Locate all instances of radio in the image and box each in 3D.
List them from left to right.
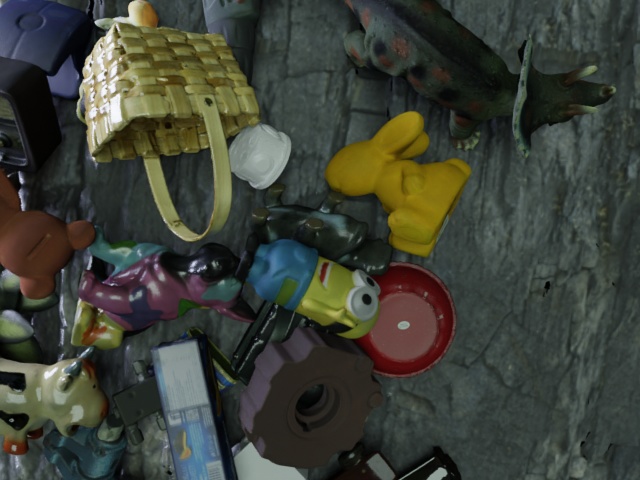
[{"bbox_3d":[-0.453,-0.167,0.670,0.230,0.131,0.073,13,48,4],"label":"radio"}]

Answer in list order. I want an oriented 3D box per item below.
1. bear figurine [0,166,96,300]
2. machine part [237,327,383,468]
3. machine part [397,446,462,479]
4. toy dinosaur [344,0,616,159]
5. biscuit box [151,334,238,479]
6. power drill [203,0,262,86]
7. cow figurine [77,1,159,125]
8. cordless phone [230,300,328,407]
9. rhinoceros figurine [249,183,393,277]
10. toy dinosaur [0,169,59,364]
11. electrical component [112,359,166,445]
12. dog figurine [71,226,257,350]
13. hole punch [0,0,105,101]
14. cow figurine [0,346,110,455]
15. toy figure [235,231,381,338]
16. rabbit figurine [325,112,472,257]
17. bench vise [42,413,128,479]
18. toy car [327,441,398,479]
[{"bbox_3d":[-0.372,-0.023,0.627,0.196,0.132,0.120,34,76,-18],"label":"bear figurine"},{"bbox_3d":[-0.010,0.195,0.657,0.179,0.056,0.179,-8,109,-22],"label":"machine part"},{"bbox_3d":[0.122,0.335,0.726,0.139,0.039,0.084,-32,85,3],"label":"machine part"},{"bbox_3d":[0.138,-0.220,0.634,0.405,0.192,0.131,31,90,-1],"label":"toy dinosaur"},{"bbox_3d":[-0.151,0.220,0.656,0.059,0.063,0.202,-12,87,-3],"label":"biscuit box"},{"bbox_3d":[-0.059,-0.317,0.666,0.207,0.086,0.232,-17,84,36],"label":"power drill"},{"bbox_3d":[-0.265,-0.230,0.706,0.098,0.068,0.167,8,90,11],"label":"cow figurine"},{"bbox_3d":[-0.011,0.157,0.713,0.184,0.089,0.146,30,91,-11],"label":"cordless phone"},{"bbox_3d":[-0.001,-0.002,0.685,0.190,0.073,0.112,15,135,12],"label":"rhinoceros figurine"},{"bbox_3d":[-0.473,0.132,0.699,0.199,0.105,0.471,25,93,-1],"label":"toy dinosaur"},{"bbox_3d":[-0.224,0.199,0.664,0.063,0.021,0.094,-22,90,-29],"label":"electrical component"},{"bbox_3d":[-0.194,0.072,0.691,0.219,0.108,0.191,12,130,-18],"label":"dog figurine"},{"bbox_3d":[-0.363,-0.257,0.697,0.142,0.092,0.115,14,88,5],"label":"hole punch"},{"bbox_3d":[-0.347,0.179,0.635,0.195,0.085,0.127,16,95,-5],"label":"cow figurine"},{"bbox_3d":[-0.011,0.054,0.641,0.180,0.089,0.082,22,69,-6],"label":"toy figure"},{"bbox_3d":[0.092,-0.080,0.681,0.173,0.122,0.162,23,89,19],"label":"rabbit figurine"},{"bbox_3d":[-0.255,0.340,0.681,0.241,0.129,0.223,35,100,20],"label":"bench vise"},{"bbox_3d":[0.017,0.345,0.709,0.202,0.053,0.089,-43,77,13],"label":"toy car"}]
